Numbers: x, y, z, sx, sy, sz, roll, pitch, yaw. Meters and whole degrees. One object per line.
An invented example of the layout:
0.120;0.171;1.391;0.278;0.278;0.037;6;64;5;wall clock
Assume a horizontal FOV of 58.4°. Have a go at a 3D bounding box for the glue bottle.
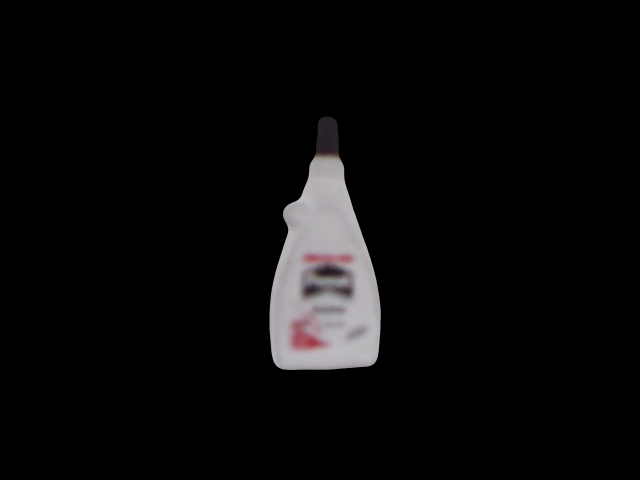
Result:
0.004;0.001;0.400;0.078;0.173;0.037;0;2;-11;glue bottle
